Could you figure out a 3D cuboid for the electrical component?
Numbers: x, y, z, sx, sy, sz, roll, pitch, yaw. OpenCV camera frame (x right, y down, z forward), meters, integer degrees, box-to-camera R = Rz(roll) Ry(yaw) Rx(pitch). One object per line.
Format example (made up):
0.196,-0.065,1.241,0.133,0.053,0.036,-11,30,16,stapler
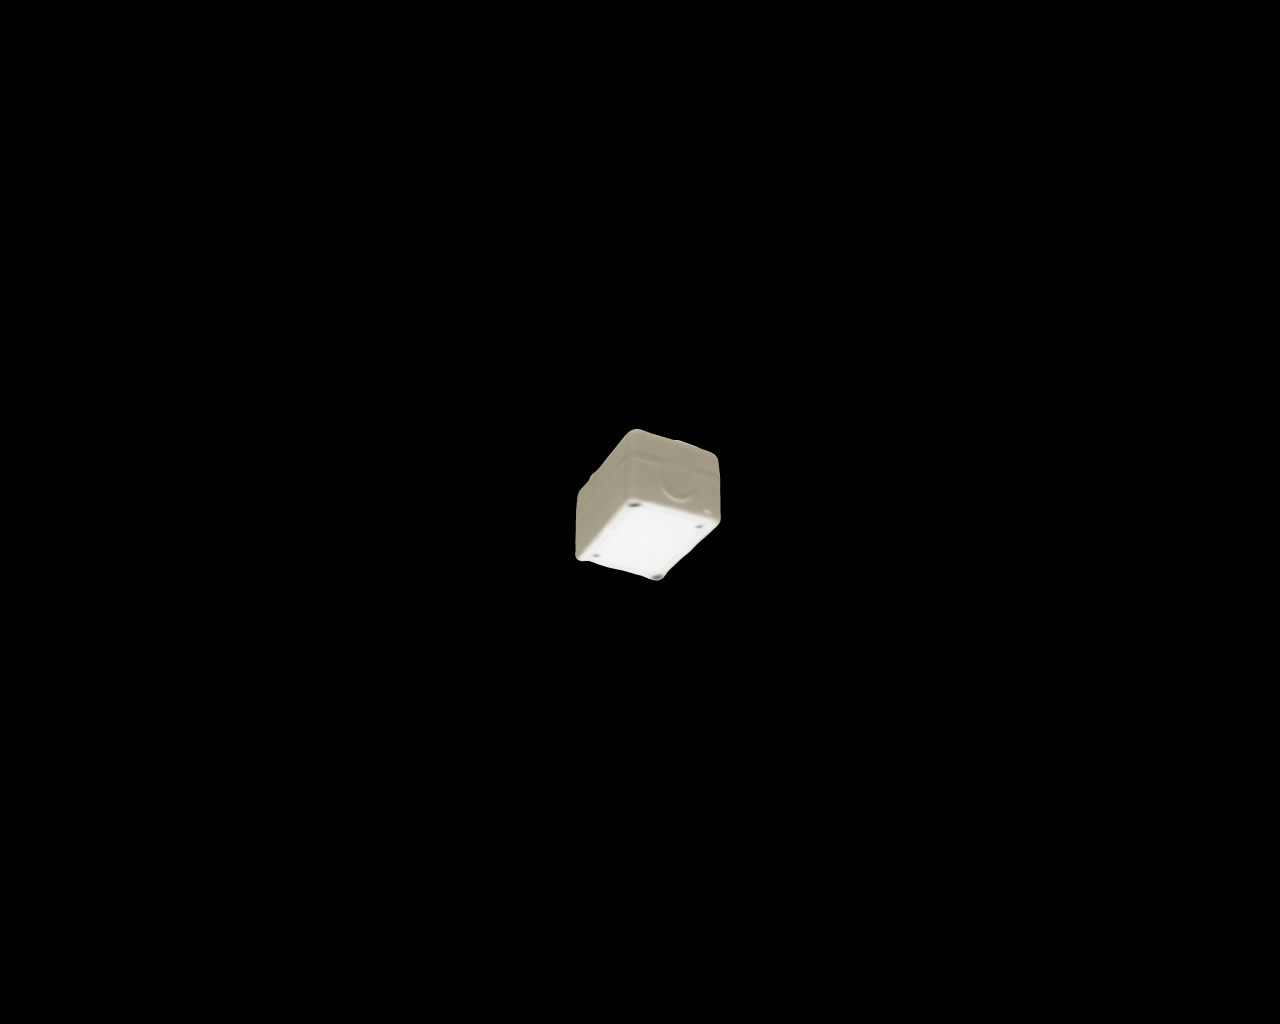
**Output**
0.001,-0.003,0.650,0.062,0.061,0.096,16,-37,-22,electrical component
